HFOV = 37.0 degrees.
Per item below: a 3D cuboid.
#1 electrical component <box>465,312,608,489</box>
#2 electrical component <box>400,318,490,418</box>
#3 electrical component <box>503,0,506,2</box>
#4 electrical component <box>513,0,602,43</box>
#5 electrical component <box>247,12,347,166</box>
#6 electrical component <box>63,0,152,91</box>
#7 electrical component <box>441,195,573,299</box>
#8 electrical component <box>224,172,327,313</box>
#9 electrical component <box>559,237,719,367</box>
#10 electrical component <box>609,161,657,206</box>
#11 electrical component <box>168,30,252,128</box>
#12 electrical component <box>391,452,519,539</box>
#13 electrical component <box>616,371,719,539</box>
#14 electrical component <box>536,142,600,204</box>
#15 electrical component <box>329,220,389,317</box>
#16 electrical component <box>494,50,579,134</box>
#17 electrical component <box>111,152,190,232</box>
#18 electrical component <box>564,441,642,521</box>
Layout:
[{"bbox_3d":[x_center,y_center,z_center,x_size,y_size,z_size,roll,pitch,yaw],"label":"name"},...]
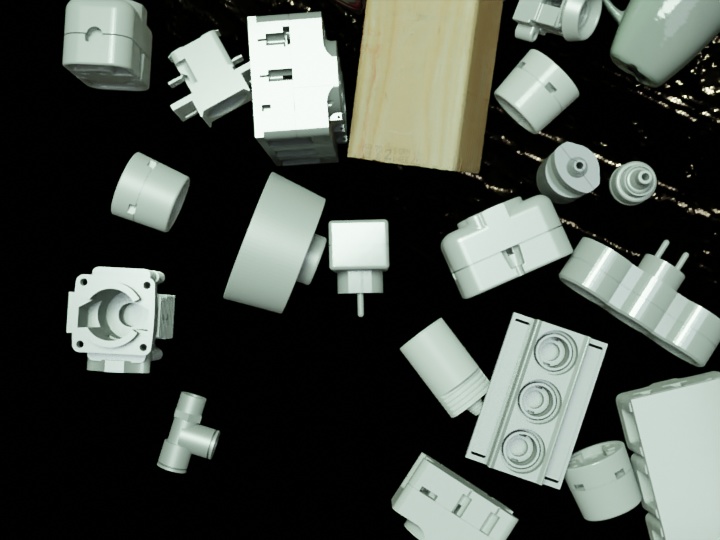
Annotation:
[{"bbox_3d":[0.141,0.104,0.870,0.079,0.063,0.121,19,88,1],"label":"electrical component"},{"bbox_3d":[0.074,0.084,0.882,0.043,0.043,0.081,-37,88,-1],"label":"electrical component"},{"bbox_3d":[0.111,-0.256,0.896,0.043,0.043,0.062,-23,87,0],"label":"electrical component"},{"bbox_3d":[0.164,-0.215,0.883,0.055,0.048,0.066,24,97,31],"label":"electrical component"},{"bbox_3d":[-0.045,-0.136,0.839,0.062,0.150,0.089,-4,88,1],"label":"electrical component"},{"bbox_3d":[-0.203,-0.184,0.870,0.054,0.095,0.059,3,87,1],"label":"electrical component"},{"bbox_3d":[0.117,-0.022,0.880,0.095,0.053,0.059,-24,88,0],"label":"electrical component"},{"bbox_3d":[-0.061,-0.017,0.859,0.060,0.108,0.108,21,88,-5],"label":"electrical component"},{"bbox_3d":[0.240,0.012,0.878,0.138,0.052,0.073,33,88,2],"label":"electrical component"},{"bbox_3d":[0.225,-0.072,0.877,0.035,0.061,0.035,0,87,1],"label":"electrical component"},{"bbox_3d":[-0.123,-0.160,0.895,0.081,0.042,0.063,-29,86,-1],"label":"electrical component"},{"bbox_3d":[0.074,0.198,0.874,0.089,0.050,0.055,33,88,2],"label":"electrical component"},{"bbox_3d":[0.272,0.164,0.867,0.089,0.061,0.150,-14,88,0],"label":"electrical component"},{"bbox_3d":[0.170,-0.079,0.869,0.043,0.081,0.043,0,88,1],"label":"electrical component"},{"bbox_3d":[0.000,0.000,0.875,0.047,0.065,0.076,-1,88,1],"label":"electrical component"},{"bbox_3d":[0.144,-0.145,0.886,0.055,0.055,0.047,44,92,2],"label":"electrical component"},{"bbox_3d":[-0.172,-0.062,0.886,0.047,0.055,0.055,23,88,-2],"label":"electrical component"},{"bbox_3d":[0.197,0.171,0.872,0.055,0.055,0.047,-22,91,0],"label":"electrical component"}]
